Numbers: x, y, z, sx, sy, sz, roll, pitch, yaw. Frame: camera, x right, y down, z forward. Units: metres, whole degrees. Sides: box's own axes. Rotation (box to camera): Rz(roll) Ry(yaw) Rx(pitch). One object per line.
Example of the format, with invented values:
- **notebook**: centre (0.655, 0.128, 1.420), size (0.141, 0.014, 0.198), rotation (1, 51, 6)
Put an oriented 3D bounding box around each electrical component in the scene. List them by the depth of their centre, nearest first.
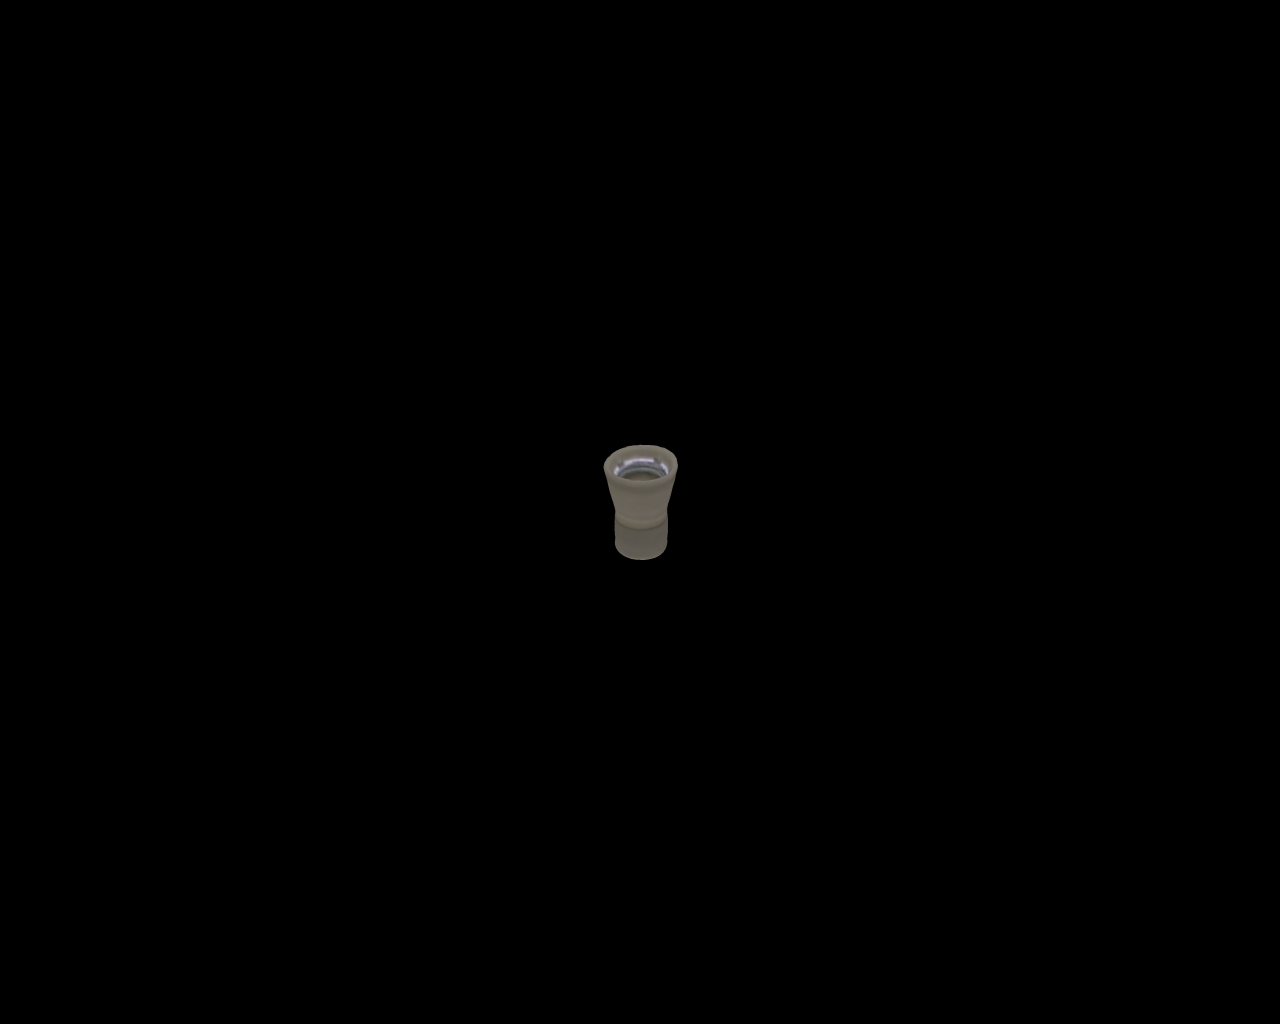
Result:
- **electrical component**: centre (0.001, -0.003, 0.650), size (0.044, 0.065, 0.044), rotation (0, 33, 0)
